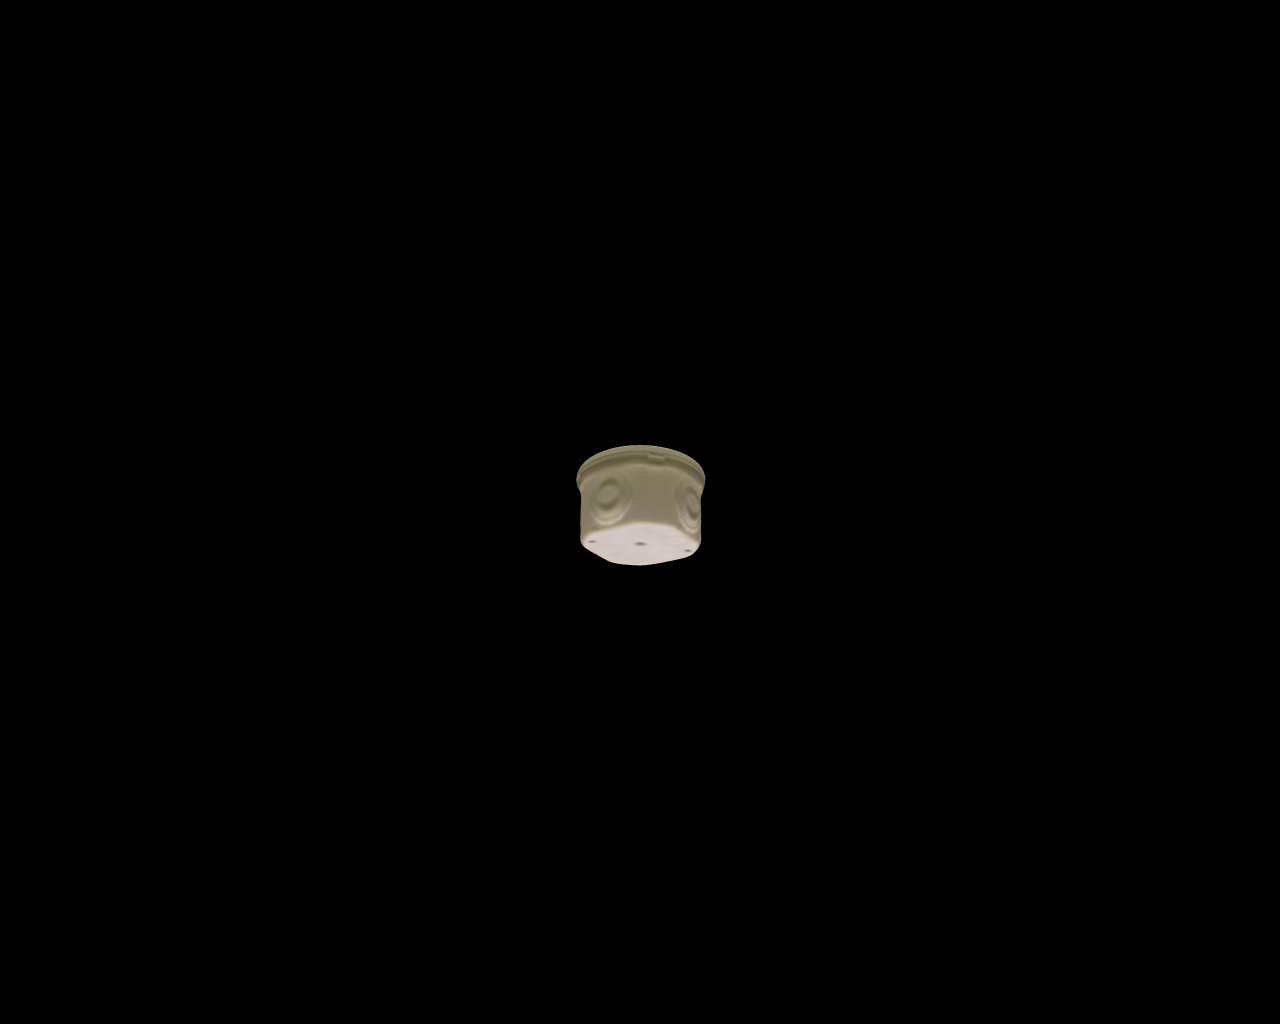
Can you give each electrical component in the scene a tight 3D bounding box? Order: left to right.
[{"bbox_3d":[0.001,-0.003,0.650,0.080,0.051,0.080,0,-23,0],"label":"electrical component"}]
